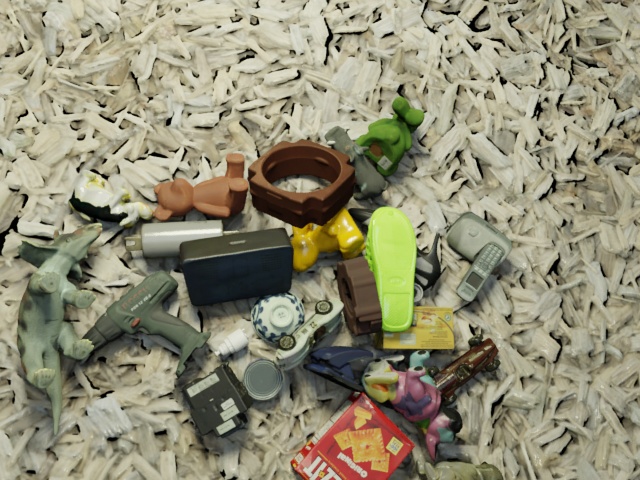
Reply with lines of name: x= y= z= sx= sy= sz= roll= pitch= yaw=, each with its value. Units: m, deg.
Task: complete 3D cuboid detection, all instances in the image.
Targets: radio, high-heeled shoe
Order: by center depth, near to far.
radio: x=-0.173 y=0.058 z=1.138 sx=0.230 sy=0.130 sz=0.073 roll=-8 pitch=36 yaw=-11
high-heeled shoe: x=0.169 y=0.019 z=1.258 sx=0.249 sy=0.086 sz=0.145 roll=19 pitch=102 yaw=7

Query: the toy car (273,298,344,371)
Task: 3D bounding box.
toy car: x=-0.023 y=0.202 z=1.152 sx=0.056 sy=0.073 sz=0.202 roll=34 pitch=58 yaw=24

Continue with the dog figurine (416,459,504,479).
dog figurine: x=0.316 y=0.521 z=1.135 sx=0.191 sy=0.172 sz=0.121 roll=-3 pitch=91 yaw=-4

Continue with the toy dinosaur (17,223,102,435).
toy dinosaur: x=-0.535 y=0.155 z=1.055 sx=0.131 sy=0.192 sz=0.404 roll=12 pitch=92 yaw=-43

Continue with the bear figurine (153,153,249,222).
bear figurine: x=-0.260 y=-0.110 z=1.161 sx=0.196 sy=0.131 sz=0.120 roll=2 pitch=49 yaw=-14

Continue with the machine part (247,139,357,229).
machine part: x=-0.040 y=-0.124 z=1.168 sx=0.201 sy=0.087 sz=0.201 roll=24 pitch=49 yaw=23

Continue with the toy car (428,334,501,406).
toy car: x=0.332 y=0.296 z=1.236 sx=0.202 sy=0.053 sz=0.089 roll=-31 pitch=84 yaw=-13

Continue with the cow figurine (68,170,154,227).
cow figurine: x=-0.445 y=-0.069 z=1.143 sx=0.167 sy=0.068 sz=0.098 roll=29 pitch=82 yaw=-1

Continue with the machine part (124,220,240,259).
machine part: x=-0.293 y=-0.002 z=1.155 sx=0.243 sy=0.079 sz=0.079 roll=-4 pitch=81 yaw=-11

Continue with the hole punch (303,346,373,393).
hole punch: x=0.040 y=0.261 z=1.148 sx=0.116 sy=0.142 sz=0.092 roll=26 pitch=77 yaw=-20

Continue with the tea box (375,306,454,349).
tea box: x=0.213 y=0.199 z=1.221 sx=0.170 sy=0.068 sz=0.098 roll=4 pitch=79 yaw=-11

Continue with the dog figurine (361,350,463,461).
dog figurine: x=0.202 y=0.364 z=1.169 sx=0.192 sy=0.108 sz=0.219 roll=-14 pitch=100 yaw=16

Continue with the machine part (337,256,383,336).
machine part: x=0.081 y=0.120 z=1.160 sx=0.056 sy=0.179 sz=0.179 roll=-10 pitch=82 yaw=-10

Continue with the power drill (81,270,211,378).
power drill: x=-0.348 y=0.195 z=1.115 sx=0.207 sy=0.086 sz=0.232 roll=37 pitch=74 yaw=5

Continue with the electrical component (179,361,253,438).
electrical component: x=-0.208 y=0.334 z=1.104 sx=0.115 sy=0.058 sz=0.134 roll=-29 pitch=86 yaw=7

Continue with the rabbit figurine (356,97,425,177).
rabbit figurine: x=0.178 y=-0.266 z=1.272 sx=0.121 sy=0.159 sz=0.170 roll=36 pitch=60 yaw=6

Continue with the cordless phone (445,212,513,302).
cordless phone: x=0.350 y=0.041 z=1.272 sx=0.146 sy=0.089 sz=0.184 roll=36 pitch=80 yaw=-3

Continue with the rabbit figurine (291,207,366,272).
rabbit figurine: x=-0.002 y=-0.004 z=1.198 sx=0.173 sy=0.122 sz=0.162 roll=-35 pitch=85 yaw=4

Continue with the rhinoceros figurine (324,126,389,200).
rhinoceros figurine: x=0.078 y=-0.176 z=1.242 sx=0.073 sy=0.112 sz=0.190 roll=-40 pitch=98 yaw=-15
